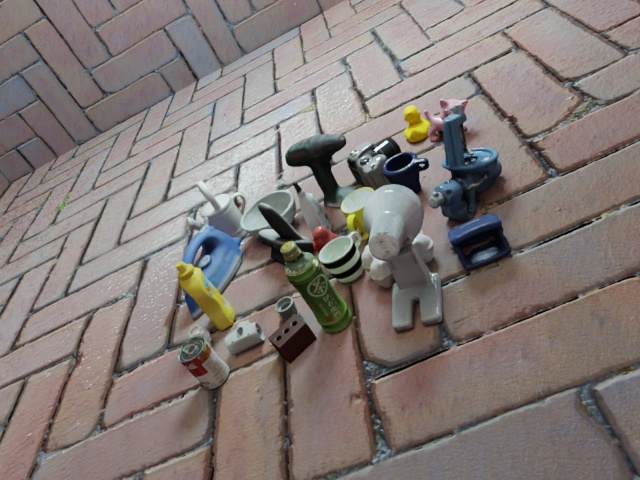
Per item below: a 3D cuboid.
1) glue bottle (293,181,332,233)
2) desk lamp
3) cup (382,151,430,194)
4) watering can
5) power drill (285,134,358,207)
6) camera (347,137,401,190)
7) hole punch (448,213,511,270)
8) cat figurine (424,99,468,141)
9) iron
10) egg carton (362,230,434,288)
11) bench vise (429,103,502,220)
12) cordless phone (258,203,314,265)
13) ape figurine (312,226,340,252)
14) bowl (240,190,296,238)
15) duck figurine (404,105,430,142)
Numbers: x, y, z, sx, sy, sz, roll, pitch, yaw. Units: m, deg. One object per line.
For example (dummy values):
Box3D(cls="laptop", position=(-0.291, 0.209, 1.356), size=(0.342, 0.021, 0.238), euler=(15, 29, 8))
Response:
Box3D(cls="glue bottle", position=(-0.023, -0.079, 1.417), size=(0.037, 0.173, 0.078), euler=(-16, 36, 24))
Box3D(cls="desk lamp", position=(0.155, 0.026, 1.091), size=(0.117, 0.214, 0.203), euler=(-18, 35, 21))
Box3D(cls="cup", position=(0.220, -0.156, 1.390), size=(0.117, 0.095, 0.092), euler=(-7, 40, 33))
Box3D(cls="watering can", position=(-0.295, -0.081, 1.628), size=(0.100, 0.194, 0.173), euler=(11, 52, 47))
Box3D(cls="power drill", position=(0.018, -0.186, 1.493), size=(0.228, 0.209, 0.076), euler=(6, 49, 44))
Box3D(cls="camera", position=(0.153, -0.216, 1.522), size=(0.137, 0.101, 0.142), euler=(-38, 33, -9))
Box3D(cls="hole punch", position=(0.305, -0.011, 1.129), size=(0.108, 0.091, 0.101), euler=(-24, 33, 12))
Box3D(cls="cat figurine", position=(0.331, -0.326, 1.504), size=(0.127, 0.118, 0.067), euler=(5, 48, 43))
Box3D(cls="iron", position=(-0.308, 0.065, 1.491), size=(0.118, 0.142, 0.258), euler=(-10, 39, 31))
Box3D(cls="egg carton", position=(0.163, 0.031, 1.212), size=(0.150, 0.070, 0.107), euler=(-33, 32, -2))
Box3D(cls="bench vise", position=(0.302, -0.163, 1.215), size=(0.121, 0.220, 0.208), euler=(-2, 43, 38))
Box3D(cls="cordless phone", position=(-0.107, -0.032, 1.412), size=(0.094, 0.185, 0.147), euler=(-46, 35, -21))
Box3D(cls="ape figurine", position=(0.012, 0.005, 1.351), size=(0.076, 0.092, 0.077), euler=(-32, 32, -1))
Box3D(cls="bowl", position=(-0.129, -0.058, 1.570), size=(0.167, 0.075, 0.167), euler=(-22, 34, 16))
Box3D(cls="duck figurine", position=(0.262, -0.331, 1.599), size=(0.077, 0.086, 0.104), euler=(-16, 36, 24))
